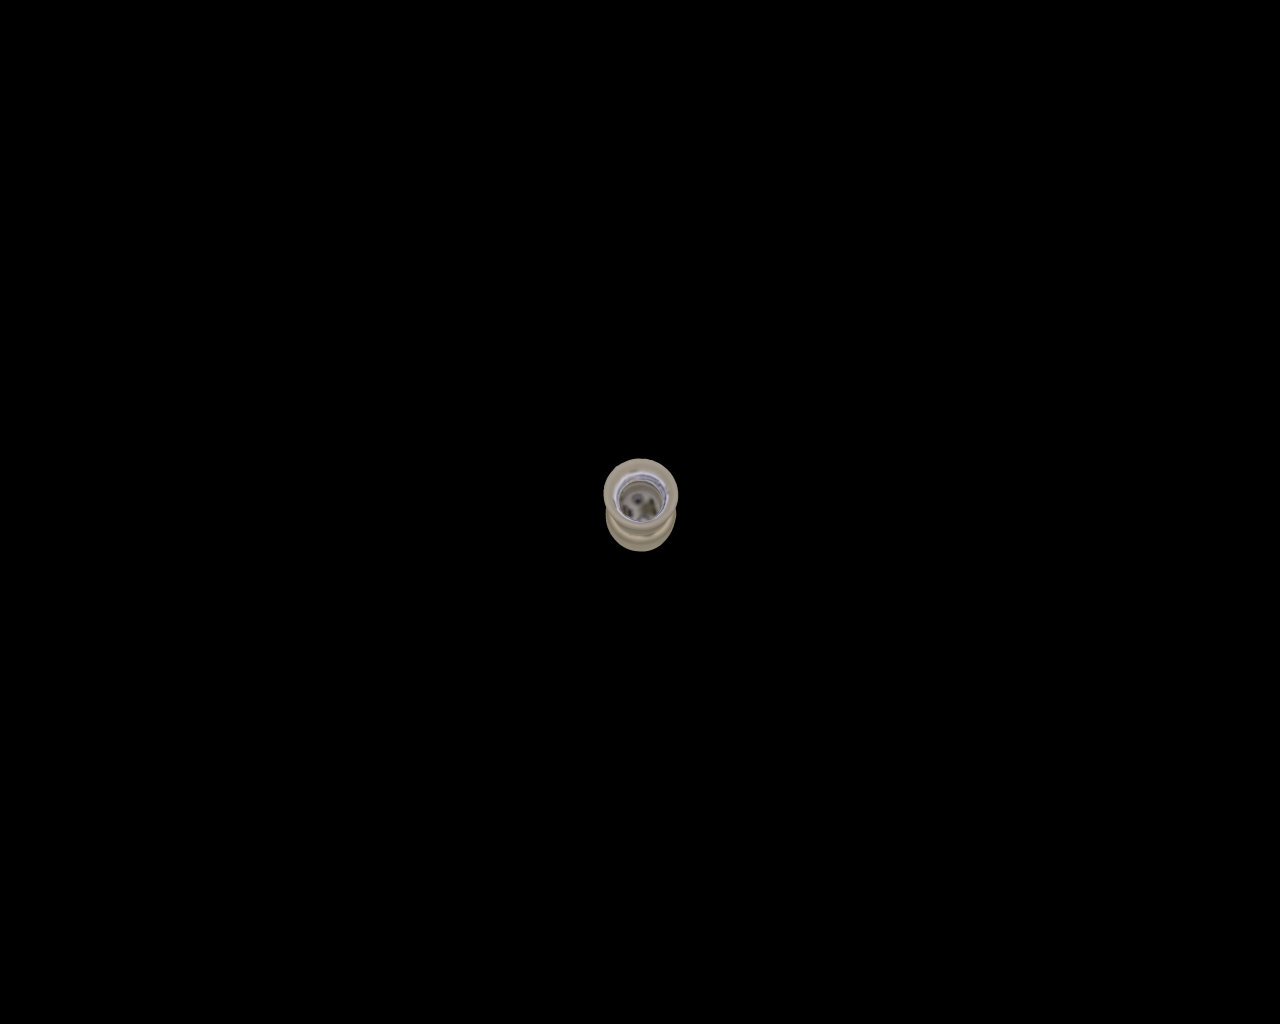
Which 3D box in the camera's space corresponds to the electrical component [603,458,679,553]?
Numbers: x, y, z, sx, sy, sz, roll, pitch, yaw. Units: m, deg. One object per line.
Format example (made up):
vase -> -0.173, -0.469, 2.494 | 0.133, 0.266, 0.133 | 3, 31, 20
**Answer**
electrical component -> 0.001, -0.003, 0.650 | 0.045, 0.045, 0.055 | 0, -19, 0
